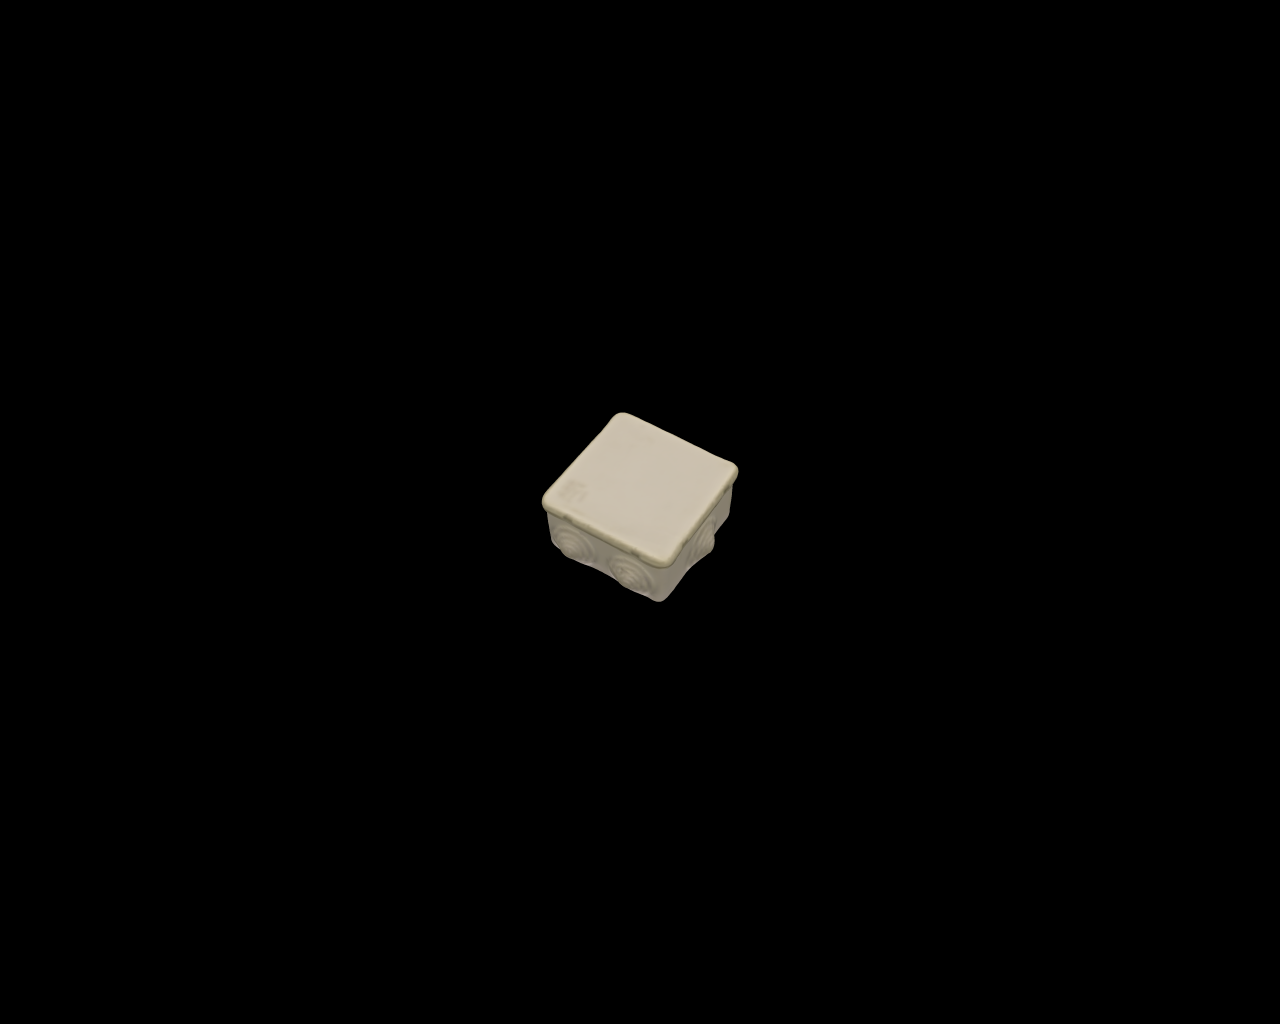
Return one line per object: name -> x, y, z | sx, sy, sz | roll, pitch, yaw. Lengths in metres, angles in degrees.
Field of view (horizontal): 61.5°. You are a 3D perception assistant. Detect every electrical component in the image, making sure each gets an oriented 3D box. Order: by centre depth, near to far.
electrical component -> 0.001, -0.003, 0.650 | 0.100, 0.100, 0.048 | 27, -33, 19
